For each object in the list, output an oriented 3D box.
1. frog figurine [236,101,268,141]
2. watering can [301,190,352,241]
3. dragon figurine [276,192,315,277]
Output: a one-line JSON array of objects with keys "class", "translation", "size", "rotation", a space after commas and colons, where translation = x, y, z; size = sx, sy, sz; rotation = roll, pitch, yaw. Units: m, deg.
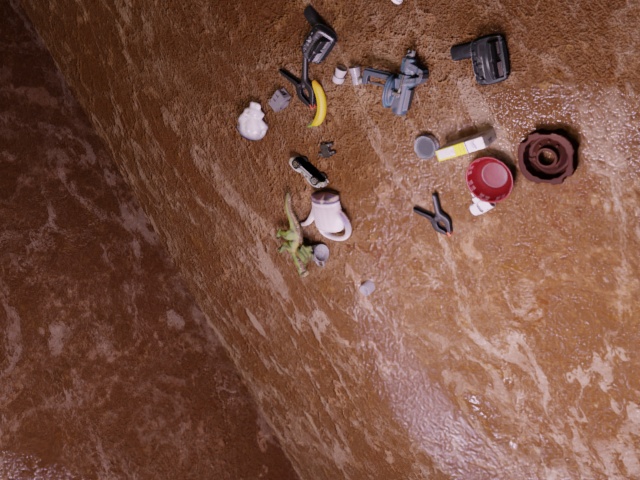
[{"class": "frog figurine", "translation": [-0.292, -0.526, 2.286], "size": [0.137, 0.126, 0.156], "rotation": [25, 128, -13]}, {"class": "watering can", "translation": [0.007, -0.113, 2.252], "size": [0.350, 0.105, 0.220], "rotation": [18, 126, 47]}, {"class": "dragon figurine", "translation": [-0.092, 0.003, 2.350], "size": [0.246, 0.123, 0.400], "rotation": [39, 141, 39]}]
